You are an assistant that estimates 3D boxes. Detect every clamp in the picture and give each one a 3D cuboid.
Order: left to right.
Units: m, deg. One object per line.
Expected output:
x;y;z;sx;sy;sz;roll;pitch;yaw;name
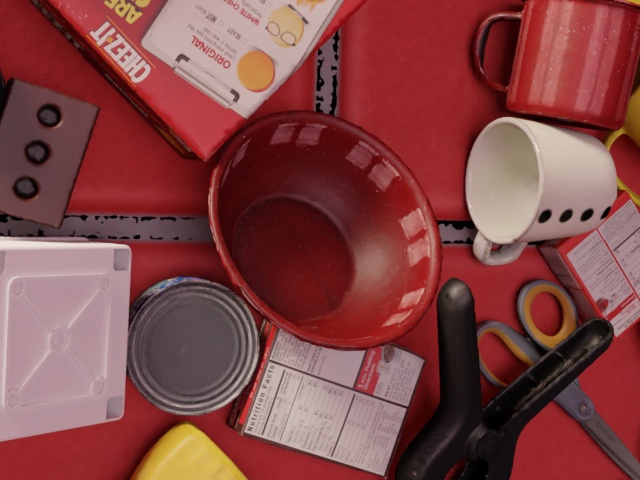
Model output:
0.100;0.124;0.721;0.164;0.036;0.210;24;98;-38;clamp

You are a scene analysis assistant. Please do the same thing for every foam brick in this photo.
-0.169;-0.051;0.631;0.053;0.051;0.078;18;87;-20;foam brick

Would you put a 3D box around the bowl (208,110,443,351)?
-0.004;0.001;0.672;0.161;0.055;0.162;12;62;-24;bowl

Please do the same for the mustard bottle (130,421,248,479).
-0.120;0.210;0.662;0.191;0.058;0.096;-43;111;-12;mustard bottle

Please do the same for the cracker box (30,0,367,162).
-0.059;-0.179;0.652;0.213;0.072;0.164;-46;106;-10;cracker box

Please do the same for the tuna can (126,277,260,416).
-0.084;0.066;0.679;0.086;0.034;0.086;-1;94;-20;tuna can

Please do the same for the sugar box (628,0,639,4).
0.224;-0.207;0.765;0.176;0.048;0.093;26;85;-23;sugar box

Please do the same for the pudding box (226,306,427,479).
0.005;0.100;0.711;0.113;0.039;0.090;21;86;-18;pudding box

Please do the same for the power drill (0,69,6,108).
-0.272;-0.131;0.552;0.187;0.057;0.184;-18;83;-35;power drill

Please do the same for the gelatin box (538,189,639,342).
0.213;0.019;0.784;0.073;0.030;0.089;-38;105;-15;gelatin box

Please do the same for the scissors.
0.196;0.103;0.791;0.201;0.016;0.096;32;83;-19;scissors

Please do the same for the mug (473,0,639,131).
0.163;-0.123;0.732;0.117;0.093;0.081;12;95;11;mug
